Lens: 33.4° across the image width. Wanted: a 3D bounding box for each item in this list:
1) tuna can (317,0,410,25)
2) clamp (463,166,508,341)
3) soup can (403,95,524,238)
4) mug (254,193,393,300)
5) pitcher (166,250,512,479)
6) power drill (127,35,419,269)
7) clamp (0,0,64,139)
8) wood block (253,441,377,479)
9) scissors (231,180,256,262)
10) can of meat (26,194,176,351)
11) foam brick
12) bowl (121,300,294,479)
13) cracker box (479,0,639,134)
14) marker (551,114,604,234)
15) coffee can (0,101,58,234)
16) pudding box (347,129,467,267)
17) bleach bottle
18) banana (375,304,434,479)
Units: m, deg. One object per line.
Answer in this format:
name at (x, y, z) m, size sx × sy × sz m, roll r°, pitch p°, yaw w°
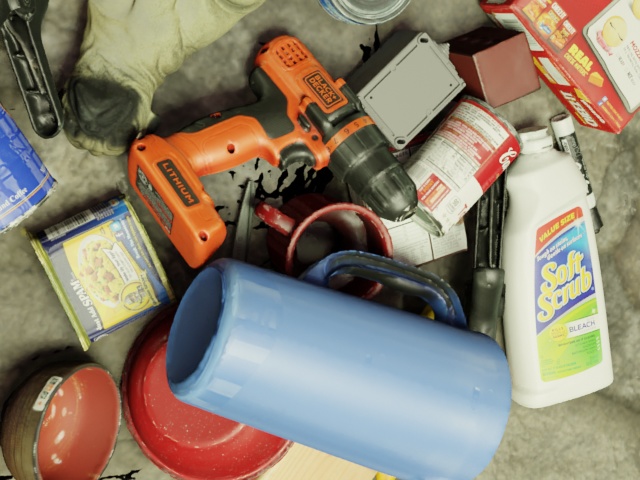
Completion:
tuna can at (0.037, -0.220, 0.880) m, size 0.086 × 0.034 × 0.086 m, roll -5°, pitch 105°, yaw -18°
clamp at (0.147, 0.041, 0.947) m, size 0.036 × 0.164 × 0.210 m, roll 5°, pitch 137°, yaw 9°
soup can at (0.110, -0.061, 0.885) m, size 0.102 × 0.069 × 0.068 m, roll -48°, pitch 113°, yaw -6°
mug at (-0.006, 0.001, 0.893) m, size 0.117 × 0.082 × 0.093 m, roll 28°, pitch 93°, yaw -23°
pitcher at (0.014, 0.090, 0.809) m, size 0.242 × 0.149 × 0.145 m, roll 22°, pitch 107°, yaw -25°
power drill at (-0.038, -0.055, 0.824) m, size 0.187 × 0.057 × 0.184 m, roll -31°, pitch 72°, yaw -25°
clamp at (-0.227, -0.164, 0.753) m, size 0.039 × 0.120 × 0.171 m, roll -12°, pitch 79°, yaw 14°
wood block at (-0.027, 0.208, 0.934) m, size 0.090 × 0.090 × 0.206 m, roll 37°, pitch 90°, yaw -22°
scissors at (-0.060, 0.056, 0.925) m, size 0.096 × 0.016 × 0.202 m, roll 22°, pitch 96°, yaw -24°
can of meat at (-0.174, 0.024, 0.855) m, size 0.084 × 0.057 × 0.102 m, roll -27°, pitch 110°, yaw -13°
foam brick at (0.141, -0.147, 0.910) m, size 0.053 × 0.078 × 0.051 m, roll -24°, pitch 111°, yaw -13°
bowl at (-0.091, 0.121, 0.866) m, size 0.162 × 0.055 × 0.162 m, roll -1°, pitch 82°, yaw 8°
cracker box at (0.266, -0.228, 0.938) m, size 0.164 × 0.072 × 0.213 m, roll 42°, pitch 86°, yaw -24°
marker at (0.241, -0.060, 0.998) m, size 0.020 × 0.020 × 0.121 m, roll -27°, pitch 111°, yaw -11°
coffee can at (-0.272, -0.071, 0.772) m, size 0.102 × 0.103 × 0.140 m, roll -34°, pitch 112°, yaw -9°
pudding box at (0.076, -0.032, 0.938) m, size 0.090 × 0.039 × 0.113 m, roll -18°, pitch 106°, yaw -15°
bleach bottle at (0.206, 0.022, 0.985) m, size 0.102 × 0.068 × 0.251 m, roll -14°, pitch 105°, yaw -12°
banana at (0.087, 0.126, 0.967) m, size 0.037 × 0.069 × 0.198 m, roll 21°, pitch 112°, yaw 12°
